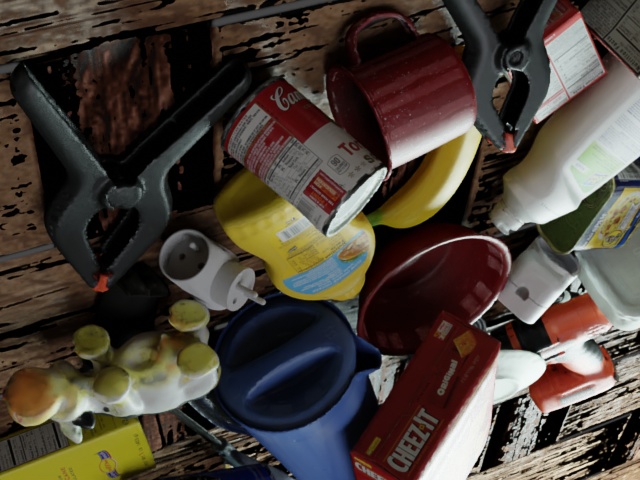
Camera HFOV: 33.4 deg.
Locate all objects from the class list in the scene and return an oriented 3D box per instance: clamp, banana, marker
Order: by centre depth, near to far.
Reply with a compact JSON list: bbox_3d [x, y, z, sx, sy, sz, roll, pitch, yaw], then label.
[{"bbox_3d":[-0.152,-0.045,0.750,0.164,0.036,0.210,0,134,-34],"label":"clamp"},{"bbox_3d":[0.129,-0.146,0.798,0.120,0.039,0.171,-4,116,-16],"label":"clamp"},{"bbox_3d":[0.098,-0.074,0.888,0.069,0.037,0.198,-1,134,-34],"label":"banana"},{"bbox_3d":[0.248,0.058,1.158,0.120,0.020,0.020,15,124,-44],"label":"marker"}]

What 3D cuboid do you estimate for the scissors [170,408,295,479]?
[{"bbox_3d":[-0.080,0.217,1.074,0.016,0.096,0.201,-65,153,-24],"label":"scissors"}]

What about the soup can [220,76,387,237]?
[{"bbox_3d":[-0.012,-0.059,0.759,0.068,0.102,0.068,-47,169,-12],"label":"soup can"}]

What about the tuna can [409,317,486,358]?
[{"bbox_3d":[0.127,0.096,1.107,0.086,0.034,0.086,-19,141,-16],"label":"tuna can"}]

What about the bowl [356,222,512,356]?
[{"bbox_3d":[0.096,0.036,0.998,0.162,0.055,0.162,-19,142,-16],"label":"bowl"}]

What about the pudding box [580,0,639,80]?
[{"bbox_3d":[0.269,-0.187,0.831,0.039,0.090,0.114,17,123,-44],"label":"pudding box"}]

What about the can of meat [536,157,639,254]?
[{"bbox_3d":[0.274,-0.036,1.037,0.083,0.057,0.102,-2,134,-35],"label":"can of meat"}]

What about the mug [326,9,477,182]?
[{"bbox_3d":[0.057,-0.112,0.786,0.081,0.093,0.117,-26,107,-14],"label":"mug"}]

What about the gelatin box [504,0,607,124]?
[{"bbox_3d":[0.187,-0.146,0.872,0.073,0.030,0.089,-38,142,7],"label":"gelatin box"}]

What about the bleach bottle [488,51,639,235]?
[{"bbox_3d":[0.243,-0.099,0.936,0.102,0.068,0.251,28,117,-40],"label":"bleach bottle"}]

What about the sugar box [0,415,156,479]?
[{"bbox_3d":[-0.244,0.205,0.968,0.176,0.048,0.093,-23,143,-13],"label":"sugar box"}]

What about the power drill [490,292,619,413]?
[{"bbox_3d":[0.254,0.138,1.213,0.184,0.057,0.187,-23,148,13],"label":"power drill"}]

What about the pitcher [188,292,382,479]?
[{"bbox_3d":[-0.016,0.160,1.019,0.145,0.149,0.242,-46,149,-14],"label":"pitcher"}]

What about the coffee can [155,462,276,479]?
[{"bbox_3d":[-0.115,0.272,1.011,0.140,0.103,0.103,-4,136,-23],"label":"coffee can"}]

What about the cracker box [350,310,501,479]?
[{"bbox_3d":[0.105,0.192,1.024,0.164,0.072,0.214,-54,158,-23],"label":"cracker box"}]

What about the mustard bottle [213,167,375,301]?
[{"bbox_3d":[-0.006,0.001,0.885,0.096,0.058,0.191,-34,143,3],"label":"mustard bottle"}]
